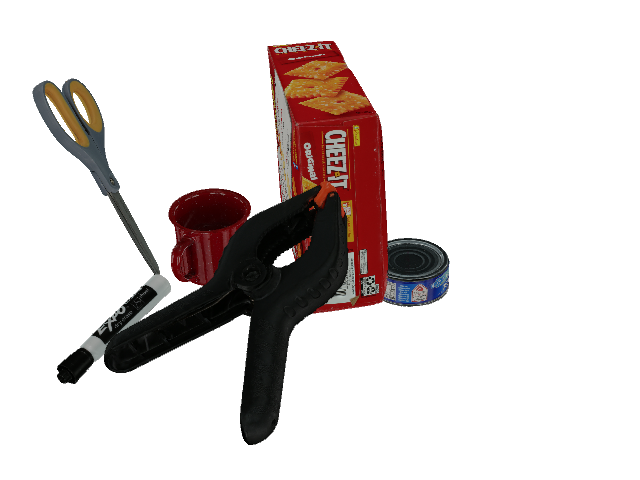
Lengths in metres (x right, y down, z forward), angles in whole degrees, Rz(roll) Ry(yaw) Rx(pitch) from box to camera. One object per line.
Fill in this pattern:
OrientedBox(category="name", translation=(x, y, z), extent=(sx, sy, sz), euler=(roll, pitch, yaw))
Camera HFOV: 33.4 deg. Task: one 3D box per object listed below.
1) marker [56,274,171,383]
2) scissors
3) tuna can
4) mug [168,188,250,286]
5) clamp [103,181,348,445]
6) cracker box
OrientedBox(category="marker", translation=(-0.161, 0.069, 0.833), extent=(0.020, 0.020, 0.121), euler=(0, 35, 41))
OrientedBox(category="scissors", translation=(-0.197, -0.068, 0.989), extent=(0.016, 0.201, 0.096), euler=(-23, 28, 19))
OrientedBox(category="tuna can", translation=(0.093, 0.032, 1.126), extent=(0.086, 0.034, 0.086), euler=(-1, 31, 1))
OrientedBox(category="mug", translation=(-0.129, 0.005, 1.214), extent=(0.093, 0.081, 0.117), euler=(16, 38, 24))
OrientedBox(category="clamp", translation=(-0.031, 0.038, 0.619), extent=(0.120, 0.171, 0.039), euler=(33, -21, 30))
OrientedBox(category="cracker box", translation=(0.004, -0.062, 0.904), extent=(0.072, 0.164, 0.214), euler=(-6, 26, -5))
